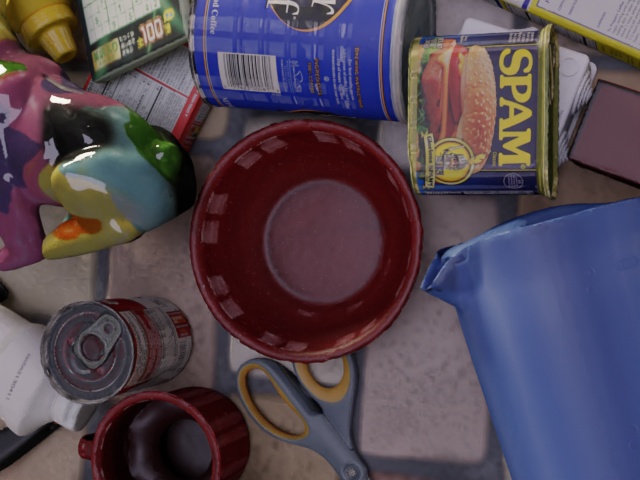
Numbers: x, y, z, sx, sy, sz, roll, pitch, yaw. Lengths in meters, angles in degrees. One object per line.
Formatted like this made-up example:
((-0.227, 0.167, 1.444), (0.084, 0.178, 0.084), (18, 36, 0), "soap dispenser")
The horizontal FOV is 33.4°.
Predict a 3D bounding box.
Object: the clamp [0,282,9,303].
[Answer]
((-0.302, -0.014, 0.823), (0.172, 0.039, 0.120), (2, 85, 20), "clamp")

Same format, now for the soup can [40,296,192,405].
((-0.138, 0.074, 0.739), (0.069, 0.102, 0.068), (0, 89, 16), "soup can")

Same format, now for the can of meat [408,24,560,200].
((0.099, -0.075, 0.644), (0.084, 0.057, 0.102), (1, 90, 19), "can of meat")

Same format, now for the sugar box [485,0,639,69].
((0.175, -0.175, 0.681), (0.176, 0.048, 0.093), (29, 98, 18), "sugar box")

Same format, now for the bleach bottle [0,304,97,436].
((-0.278, 0.081, 0.775), (0.251, 0.068, 0.102), (23, 90, 15), "bleach bottle")

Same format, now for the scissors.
((0.029, 0.140, 0.735), (0.202, 0.016, 0.096), (39, 100, 13), "scissors")

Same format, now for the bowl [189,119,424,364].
((-0.005, 0.001, 0.726), (0.162, 0.055, 0.162), (0, 89, 16), "bowl")

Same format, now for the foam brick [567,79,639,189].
((0.188, -0.063, 0.659), (0.053, 0.078, 0.051), (22, 97, 17), "foam brick")

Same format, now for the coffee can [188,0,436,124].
((-0.002, -0.133, 0.702), (0.140, 0.102, 0.103), (7, 91, 16), "coffee can")

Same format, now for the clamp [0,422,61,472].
((-0.293, 0.125, 0.819), (0.210, 0.036, 0.164), (-12, 79, 13), "clamp")

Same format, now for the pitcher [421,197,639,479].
((0.173, 0.096, 0.644), (0.149, 0.144, 0.243), (-16, 88, 29), "pitcher")

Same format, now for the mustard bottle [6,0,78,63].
((-0.232, -0.213, 0.786), (0.096, 0.058, 0.192), (-39, 78, 44), "mustard bottle")

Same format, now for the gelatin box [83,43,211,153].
((-0.120, -0.116, 0.775), (0.089, 0.030, 0.073), (30, 99, 15), "gelatin box")

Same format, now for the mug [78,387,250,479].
((-0.110, 0.146, 0.741), (0.117, 0.081, 0.093), (-1, 89, 16), "mug")
